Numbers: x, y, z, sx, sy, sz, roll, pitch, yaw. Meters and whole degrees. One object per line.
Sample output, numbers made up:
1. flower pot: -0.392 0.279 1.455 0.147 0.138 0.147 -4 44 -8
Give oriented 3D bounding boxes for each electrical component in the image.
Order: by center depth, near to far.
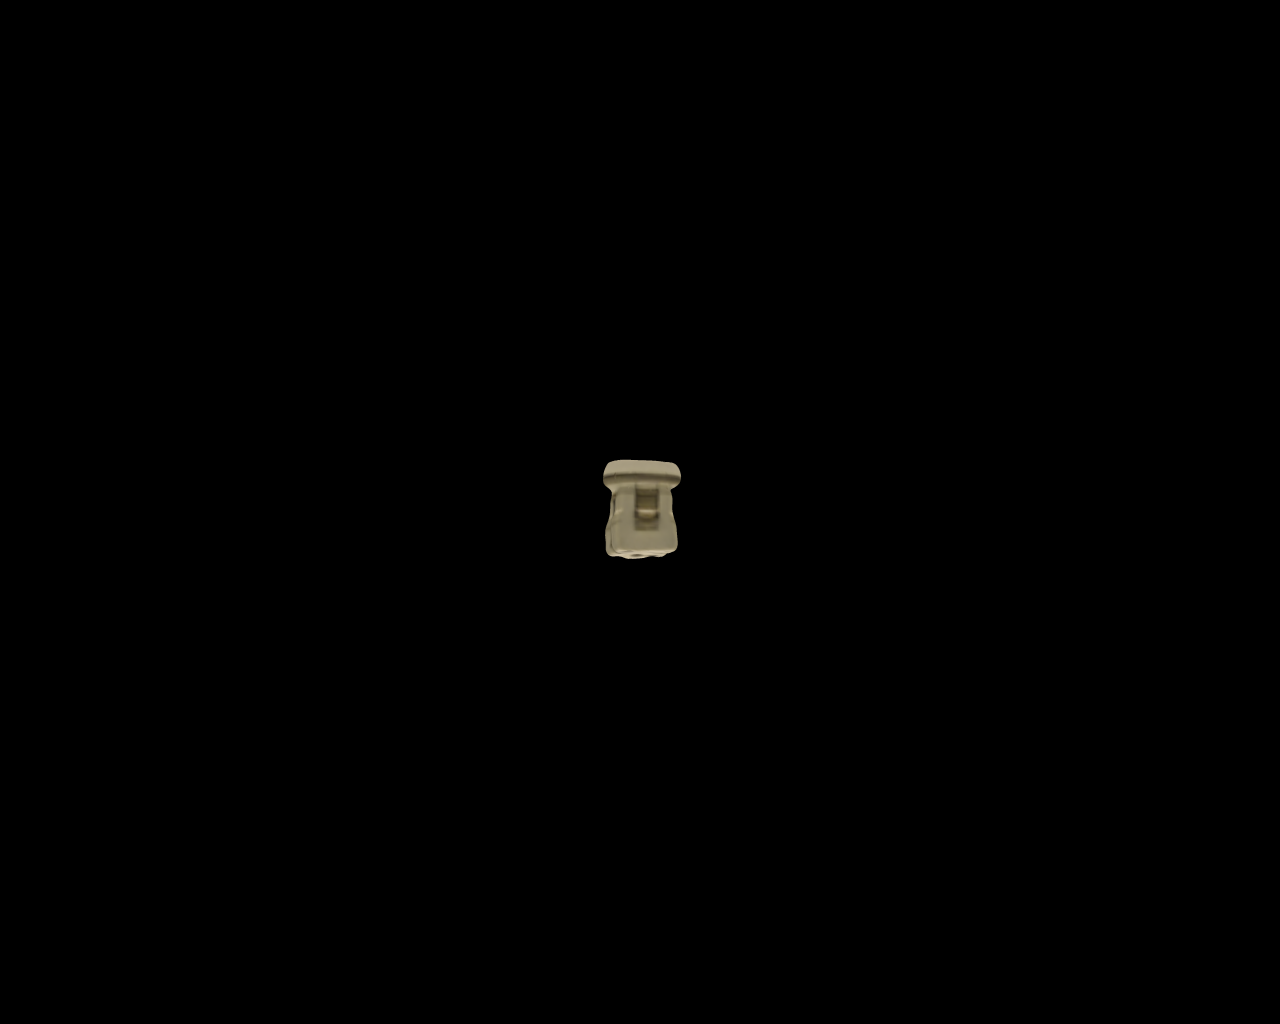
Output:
1. electrical component: 0.001 -0.003 0.650 0.048 0.055 0.066 1 -7 -11
